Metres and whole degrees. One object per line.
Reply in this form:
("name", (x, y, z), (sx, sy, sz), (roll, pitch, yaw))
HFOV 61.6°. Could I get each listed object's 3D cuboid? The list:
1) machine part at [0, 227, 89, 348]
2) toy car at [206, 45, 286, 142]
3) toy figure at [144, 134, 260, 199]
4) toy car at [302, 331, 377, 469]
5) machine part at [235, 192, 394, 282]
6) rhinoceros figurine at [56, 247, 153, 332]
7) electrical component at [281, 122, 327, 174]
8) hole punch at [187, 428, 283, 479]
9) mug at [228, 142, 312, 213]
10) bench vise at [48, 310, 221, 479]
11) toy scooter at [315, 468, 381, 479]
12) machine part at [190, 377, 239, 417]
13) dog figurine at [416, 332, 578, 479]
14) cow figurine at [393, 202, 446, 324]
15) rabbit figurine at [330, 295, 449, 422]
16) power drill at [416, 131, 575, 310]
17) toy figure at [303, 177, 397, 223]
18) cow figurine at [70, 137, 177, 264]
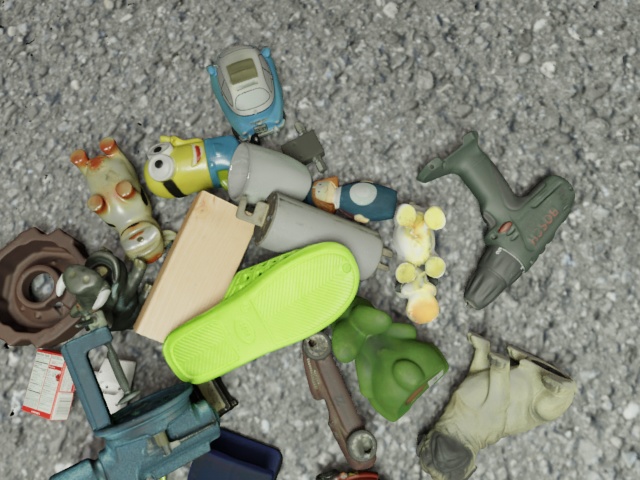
("machine part", (-0.409, 0.071, 0.794), (0.179, 0.056, 0.179), (0, 77, 2))
("toy car", (-0.116, -0.239, 0.829), (0.109, 0.103, 0.161), (-17, 74, 0))
("toy figure", (-0.174, -0.109, 0.812), (0.180, 0.089, 0.082), (-10, 38, -9))
("toy car", (0.018, 0.208, 0.721), (0.053, 0.089, 0.202), (-24, 78, -7))
("machine part", (-0.002, -0.002, 0.743), (0.243, 0.079, 0.079), (19, 77, -23))
("rhinoceros figurine", (-0.288, 0.070, 0.721), (0.073, 0.190, 0.112), (22, 67, 5))
("electrical component", (-0.029, -0.138, 0.841), (0.063, 0.021, 0.094), (-26, 77, -3))
("hole punch", (-0.118, 0.324, 0.704), (0.142, 0.092, 0.115), (17, 82, 4))
("mug", (-0.072, -0.078, 0.770), (0.107, 0.109, 0.081), (7, 34, -27))
("bench vise", (-0.242, 0.205, 0.624), (0.224, 0.129, 0.240), (-22, 90, -16))
("toy scooter", (0.006, 0.373, 0.693), (0.135, 0.075, 0.184), (22, 83, 9))
("machine part", (-0.191, 0.240, 0.746), (0.139, 0.039, 0.084), (-34, 85, -19))
("dog figurine", (0.235, 0.241, 0.711), (0.172, 0.121, 0.190), (21, 97, 3))
("cow figurine", (0.135, 0.030, 0.766), (0.068, 0.098, 0.167), (-1, 96, -1))
("rabbit figurine", (0.067, 0.143, 0.717), (0.121, 0.159, 0.170), (-46, 63, 2))
("power drill", (0.236, -0.043, 0.776), (0.232, 0.086, 0.207), (-40, 74, -8))
("toy figure", (0.036, -0.063, 0.804), (0.155, 0.057, 0.064), (8, 39, 6))
("cow figurine", (-0.285, -0.043, 0.793), (0.085, 0.127, 0.195), (-31, 63, -5))
